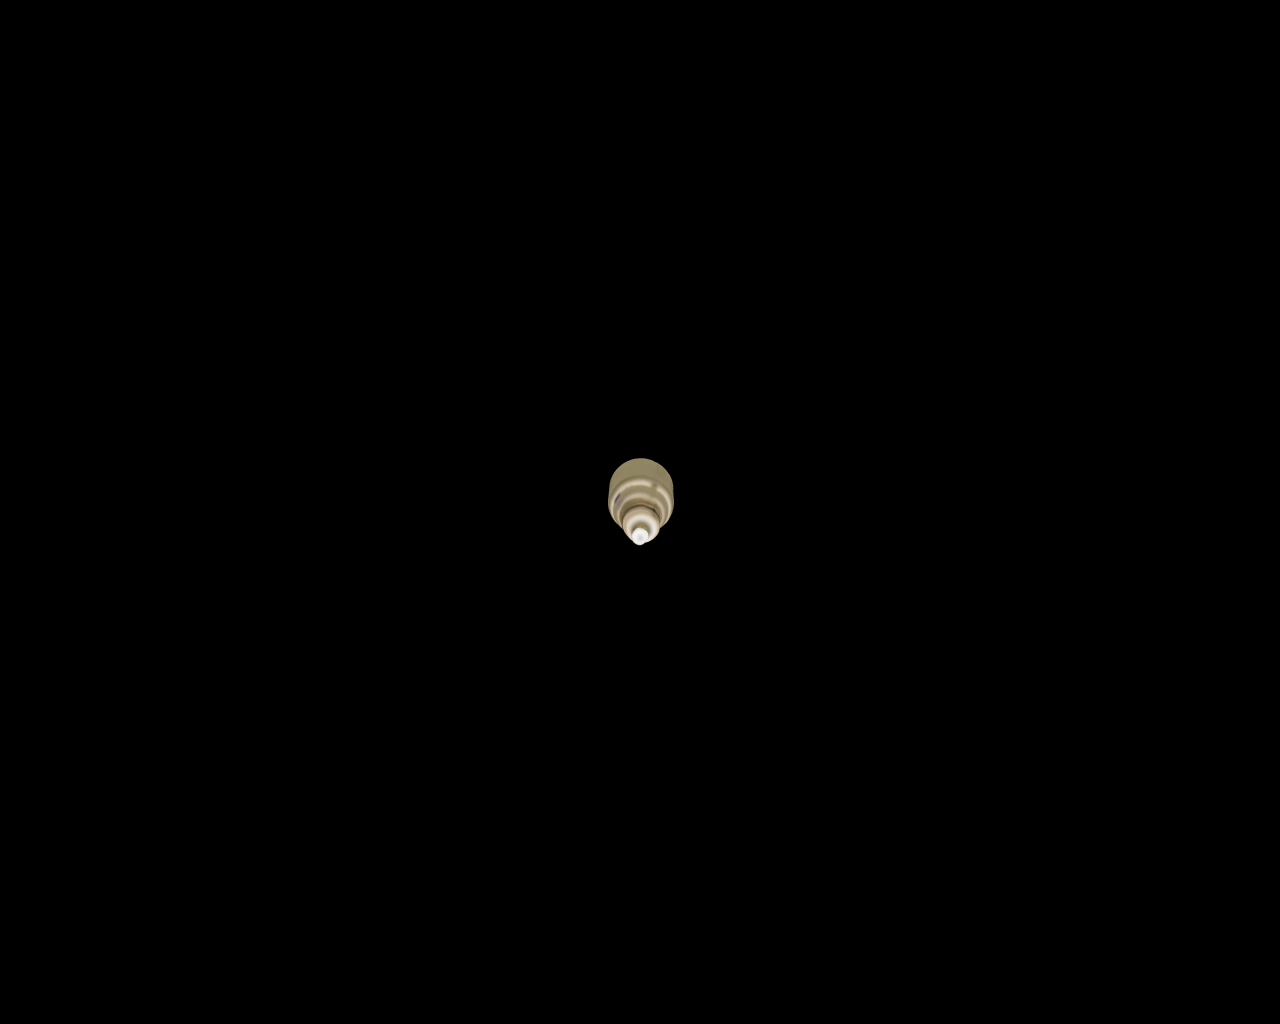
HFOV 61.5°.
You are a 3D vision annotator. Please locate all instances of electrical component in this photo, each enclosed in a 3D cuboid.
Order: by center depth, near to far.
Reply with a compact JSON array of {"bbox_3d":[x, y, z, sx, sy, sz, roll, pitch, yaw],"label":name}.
[{"bbox_3d":[0.001,-0.003,0.650,0.040,0.040,0.078,0,27,0],"label":"electrical component"}]
